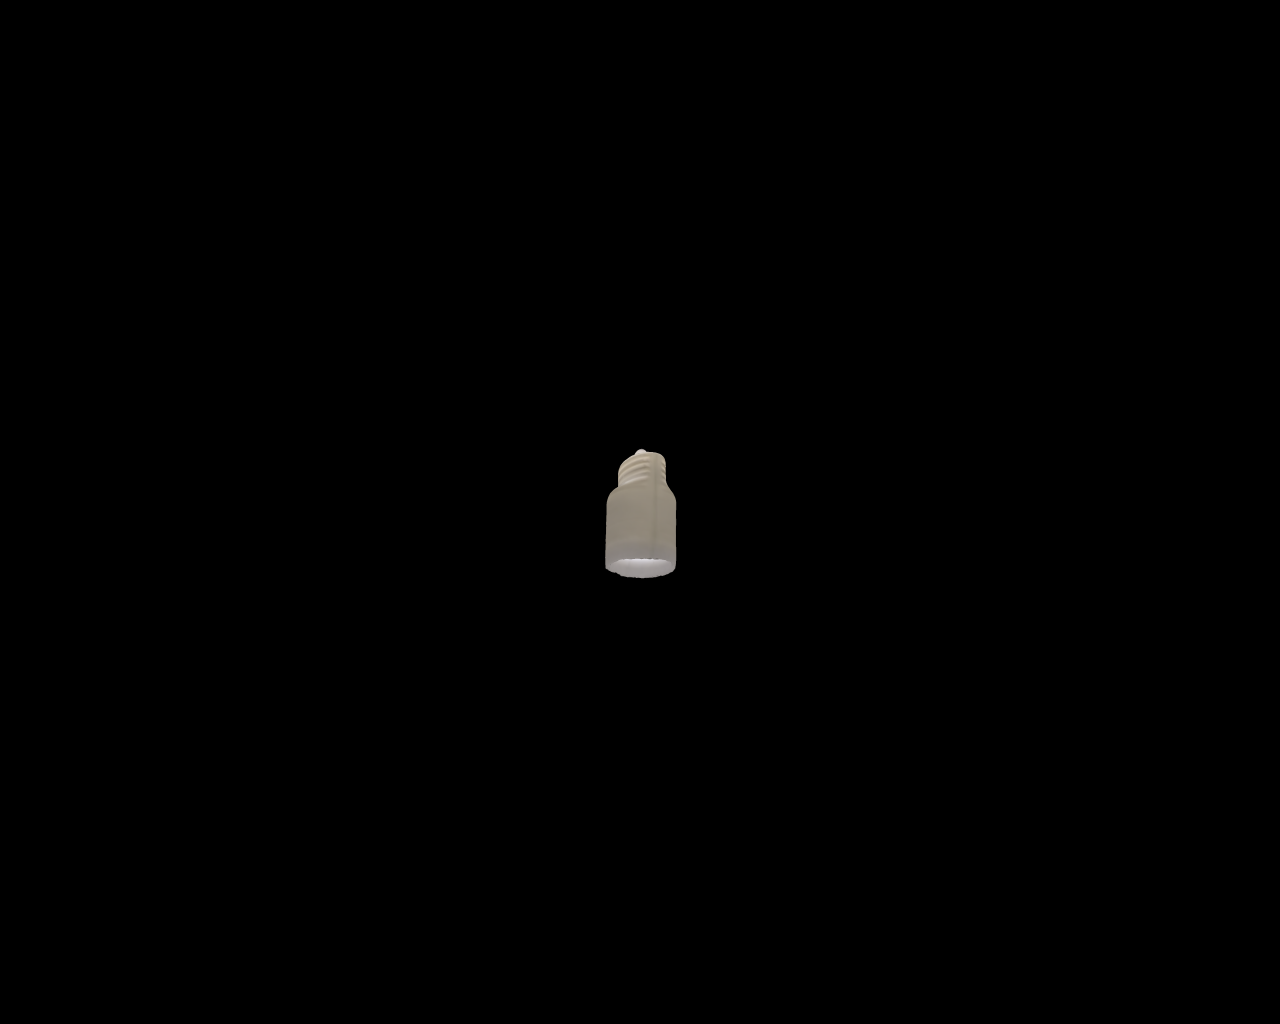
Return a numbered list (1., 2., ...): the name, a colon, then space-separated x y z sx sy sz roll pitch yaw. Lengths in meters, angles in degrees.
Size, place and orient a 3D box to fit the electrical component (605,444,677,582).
1. electrical component: 0.001 -0.003 0.650 0.043 0.081 0.043 0 -22 0
